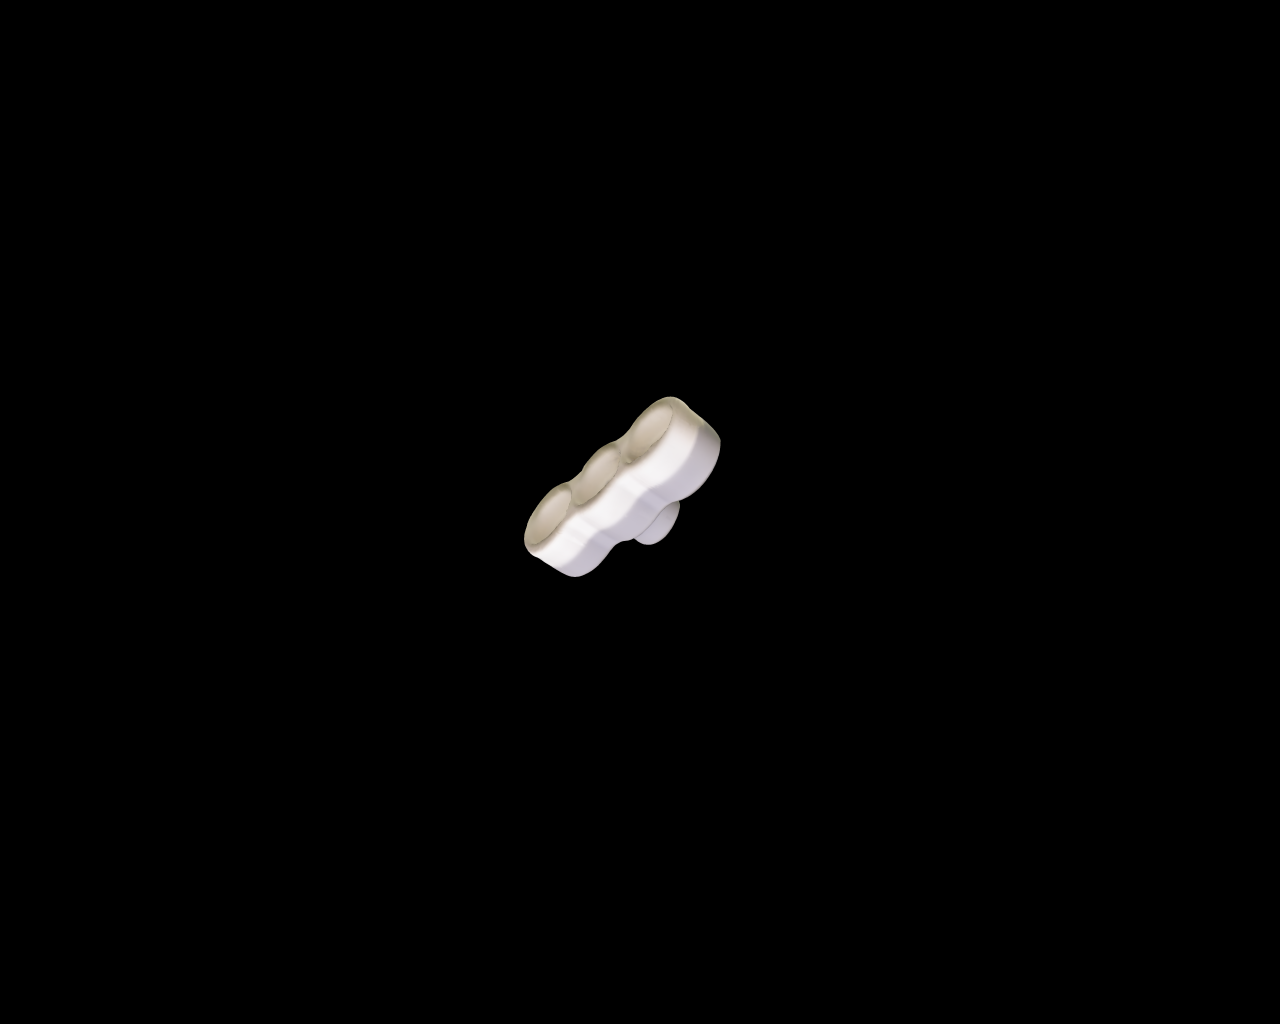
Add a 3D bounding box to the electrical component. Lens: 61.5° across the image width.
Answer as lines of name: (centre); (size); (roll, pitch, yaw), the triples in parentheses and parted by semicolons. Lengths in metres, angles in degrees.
electrical component: (0.001, -0.003, 0.650); (0.073, 0.052, 0.138); (36, -58, -27)
